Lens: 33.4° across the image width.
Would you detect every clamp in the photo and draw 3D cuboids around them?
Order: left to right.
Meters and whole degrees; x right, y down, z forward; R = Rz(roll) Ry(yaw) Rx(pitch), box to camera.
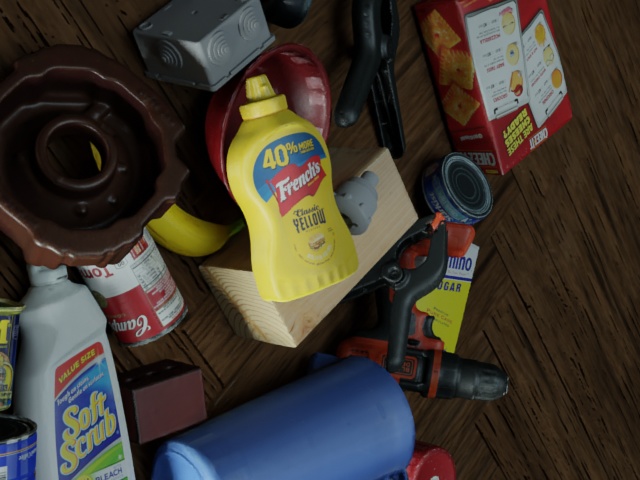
[{"bbox_3d":[0.061,-0.192,1.125,0.164,0.036,0.210,34,59,-64],"label":"clamp"},{"bbox_3d":[0.082,0.050,1.096,0.171,0.120,0.039,-44,165,-3],"label":"clamp"}]

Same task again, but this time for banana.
[{"bbox_3d":[-0.146,-0.039,0.951,0.197,0.037,0.069,43,49,-39],"label":"banana"}]

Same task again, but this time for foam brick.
[{"bbox_3d":[-0.147,0.143,0.950,0.078,0.053,0.051,-14,103,-44],"label":"foam brick"}]

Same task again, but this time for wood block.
[{"bbox_3d":[-0.007,0.001,1.051,0.205,0.090,0.091,-45,122,-32],"label":"wood block"}]

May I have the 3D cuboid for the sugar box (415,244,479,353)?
[{"bbox_3d":[0.123,0.075,1.216,0.093,0.048,0.176,25,77,-43],"label":"sugar box"}]

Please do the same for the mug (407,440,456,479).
[{"bbox_3d":[0.100,0.272,1.184,0.093,0.082,0.117,-38,119,-36],"label":"mug"}]

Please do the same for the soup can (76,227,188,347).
[{"bbox_3d":[-0.165,0.031,0.912,0.068,0.069,0.102,-43,121,-34],"label":"soup can"}]

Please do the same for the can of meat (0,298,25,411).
[{"bbox_3d":[-0.281,0.087,0.811,0.101,0.058,0.084,4,93,-44],"label":"can of meat"}]

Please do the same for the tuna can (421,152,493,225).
[{"bbox_3d":[0.158,-0.057,1.224,0.086,0.034,0.086,22,53,-33],"label":"tuna can"}]

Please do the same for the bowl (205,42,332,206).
[{"bbox_3d":[-0.057,-0.108,1.000,0.161,0.055,0.162,-30,129,-45],"label":"bowl"}]

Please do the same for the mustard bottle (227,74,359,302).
[{"bbox_3d":[-0.031,-0.049,0.930,0.096,0.058,0.191,-21,101,-32],"label":"mustard bottle"}]

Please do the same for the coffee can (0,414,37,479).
[{"bbox_3d":[-0.266,0.210,0.803,0.102,0.103,0.140,-1,94,-45],"label":"coffee can"}]

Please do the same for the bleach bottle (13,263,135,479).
[{"bbox_3d":[-0.213,0.140,0.880,0.102,0.068,0.251,-16,102,-43],"label":"bleach bottle"}]

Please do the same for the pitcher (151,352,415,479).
[{"bbox_3d":[-0.028,0.212,1.010,0.242,0.149,0.145,-16,111,-41],"label":"pitcher"}]

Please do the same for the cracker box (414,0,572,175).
[{"bbox_3d":[0.208,-0.207,1.259,0.164,0.072,0.213,-37,119,-36],"label":"cracker box"}]

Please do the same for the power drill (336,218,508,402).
[{"bbox_3d":[0.117,0.074,1.139,0.057,0.184,0.187,88,11,-77],"label":"power drill"}]
